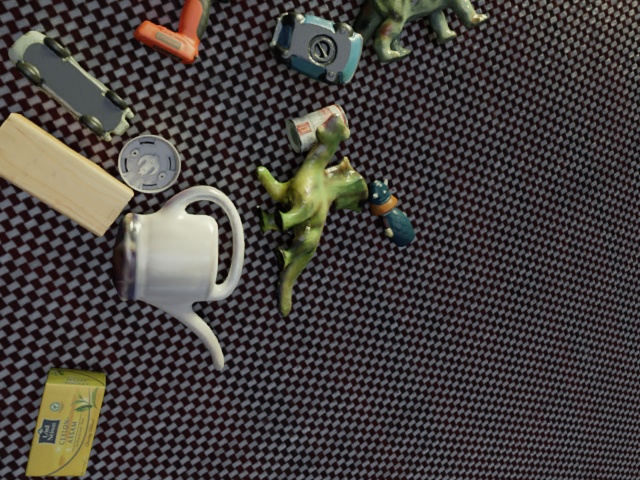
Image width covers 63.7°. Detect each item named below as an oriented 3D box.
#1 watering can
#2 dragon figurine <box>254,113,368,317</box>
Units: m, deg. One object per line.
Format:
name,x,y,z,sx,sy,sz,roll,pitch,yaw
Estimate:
watering can,-0.250,0.074,0.915,0.224,0.104,0.345,3,98,-21
dragon figurine,0.003,-0.050,0.994,0.245,0.124,0.401,-22,130,-26
